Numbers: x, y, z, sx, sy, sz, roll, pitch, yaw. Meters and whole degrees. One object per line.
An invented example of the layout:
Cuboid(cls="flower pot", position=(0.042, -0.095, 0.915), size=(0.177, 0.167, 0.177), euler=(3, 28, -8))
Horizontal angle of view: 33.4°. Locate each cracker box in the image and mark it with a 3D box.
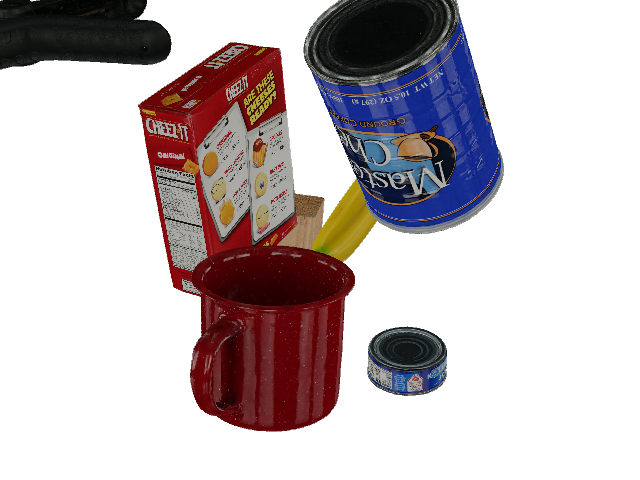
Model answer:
Cuboid(cls="cracker box", position=(-0.099, -0.072, 1.092), size=(0.072, 0.214, 0.164), euler=(12, 36, 27))

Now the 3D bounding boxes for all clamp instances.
Cuboid(cls="clamp", position=(-0.175, -0.129, 0.643), size=(0.171, 0.039, 0.120), euler=(-3, 22, -6))

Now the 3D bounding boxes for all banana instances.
Cuboid(cls="banana", position=(0.047, -0.042, 0.939), size=(0.037, 0.197, 0.070), euler=(37, -20, -7))

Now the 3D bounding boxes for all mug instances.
Cuboid(cls="mug", position=(-0.034, 0.060, 0.609), size=(0.093, 0.081, 0.117), euler=(13, 24, 26))

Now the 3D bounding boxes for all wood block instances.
Cuboid(cls="wood block", position=(-0.052, 0.044, 1.499), size=(0.090, 0.206, 0.090), euler=(7, 22, 6))

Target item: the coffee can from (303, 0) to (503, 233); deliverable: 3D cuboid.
Cuboid(cls="coffee can", position=(0.059, -0.088, 0.719), size=(0.103, 0.102, 0.140), euler=(0, -41, 25))

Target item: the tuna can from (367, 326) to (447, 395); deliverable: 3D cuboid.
Cuboid(cls="tuna can", position=(0.093, 0.128, 1.147), size=(0.086, 0.034, 0.086), euler=(-1, 28, 0))
